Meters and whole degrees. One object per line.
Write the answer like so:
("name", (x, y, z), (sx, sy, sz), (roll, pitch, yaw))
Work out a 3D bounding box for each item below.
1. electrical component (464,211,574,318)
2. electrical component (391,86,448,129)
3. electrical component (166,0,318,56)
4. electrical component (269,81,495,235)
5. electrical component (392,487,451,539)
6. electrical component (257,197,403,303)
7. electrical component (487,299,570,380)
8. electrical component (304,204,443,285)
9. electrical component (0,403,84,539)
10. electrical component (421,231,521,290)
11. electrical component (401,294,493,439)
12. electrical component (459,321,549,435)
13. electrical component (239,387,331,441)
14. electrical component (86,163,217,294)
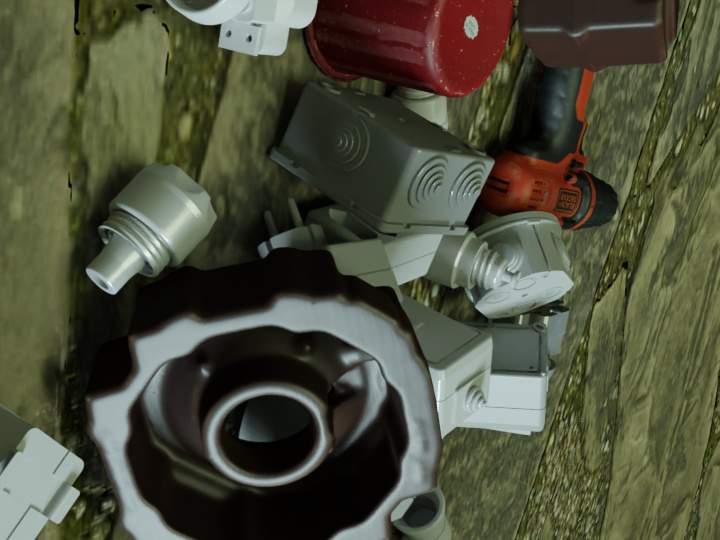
("electrical component", (0.110, -0.004, 0.767), (0.080, 0.080, 0.051), (26, 43, -57))
("electrical component", (0.036, -0.107, 0.653), (0.035, 0.035, 0.061), (-34, 131, -41))
("electrical component", (-0.055, -0.138, 0.486), (0.057, 0.058, 0.078), (-11, 116, -55))
("electrical component", (0.015, -0.062, 0.591), (0.100, 0.100, 0.048), (-1, 121, -55))
("electrical component", (0.049, 0.194, 0.829), (0.044, 0.044, 0.065), (-54, 149, -22))
("electrical component", (-0.032, -0.001, 0.586), (0.047, 0.083, 0.075), (-11, 78, -53))
("electrical component", (0.131, 0.054, 0.856), (0.078, 0.058, 0.057), (-11, 113, -53))
("electrical component", (0.000, 0.000, 0.649), (0.083, 0.047, 0.075), (-20, 139, -51))
("electrical component", (-0.176, 0.112, 0.442), (0.121, 0.063, 0.078), (-57, 145, -18))
("electrical component", (0.069, -0.006, 0.722), (0.040, 0.078, 0.040), (-54, 156, -38))
("electrical component", (0.042, 0.062, 0.695), (0.062, 0.096, 0.061), (-28, 129, -45))
("electrical component", (0.087, 0.078, 0.780), (0.061, 0.096, 0.061), (-74, 164, -56))
("electrical component", (-0.027, 0.093, 0.647), (0.108, 0.060, 0.108), (-31, 131, -44))
("electrical component", (-0.100, -0.017, 0.499), (0.062, 0.043, 0.043), (-51, 143, -23))
